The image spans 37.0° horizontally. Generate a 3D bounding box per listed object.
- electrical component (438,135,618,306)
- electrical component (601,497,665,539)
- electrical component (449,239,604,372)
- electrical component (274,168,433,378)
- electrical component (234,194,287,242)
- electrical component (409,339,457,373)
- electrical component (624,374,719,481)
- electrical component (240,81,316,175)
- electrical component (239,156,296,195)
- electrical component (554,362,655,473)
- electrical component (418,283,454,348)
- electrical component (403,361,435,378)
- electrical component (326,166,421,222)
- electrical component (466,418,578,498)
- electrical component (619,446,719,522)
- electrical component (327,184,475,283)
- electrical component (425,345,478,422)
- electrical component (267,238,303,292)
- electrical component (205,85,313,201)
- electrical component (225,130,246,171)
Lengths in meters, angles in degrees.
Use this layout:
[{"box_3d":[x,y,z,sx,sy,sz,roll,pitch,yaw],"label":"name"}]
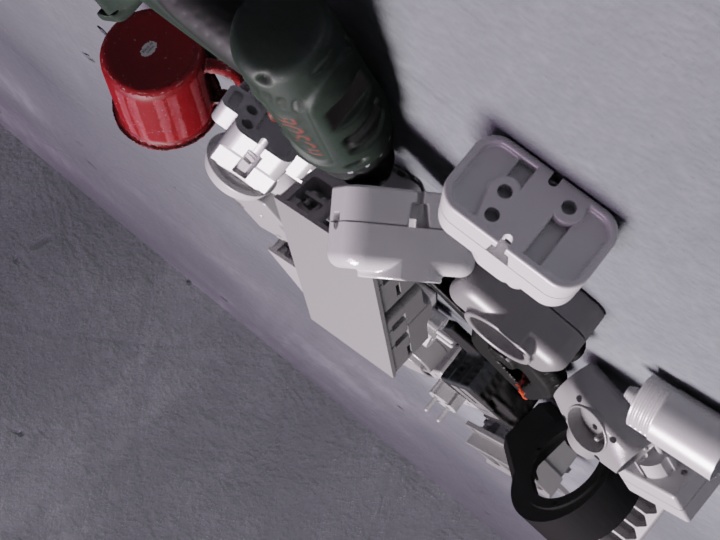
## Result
[{"box_3d":[0.094,-0.026,0.618,0.095,0.053,0.059,38,169,9],"label":"electrical component"},{"box_3d":[0.268,0.227,1.049,0.047,0.083,0.076,36,-153,16],"label":"electrical component"},{"box_3d":[0.113,0.026,0.752,0.095,0.059,0.054,40,170,-2],"label":"electrical component"},{"box_3d":[0.000,0.000,0.941,0.105,0.060,0.186,34,156,28],"label":"electrical component"},{"box_3d":[-0.082,-0.069,1.051,0.100,0.048,0.099,29,165,44],"label":"electrical component"},{"box_3d":[0.069,0.076,1.143,0.055,0.047,0.055,38,169,8],"label":"electrical component"},{"box_3d":[0.223,0.107,0.758,0.081,0.043,0.043,34,168,29],"label":"electrical component"},{"box_3d":[-0.066,-0.113,0.826,0.077,0.044,0.079,44,169,-22],"label":"electrical component"},{"box_3d":[-0.077,-0.097,0.921,0.055,0.048,0.066,44,156,-14],"label":"electrical component"},{"box_3d":[0.189,0.126,0.857,0.077,0.044,0.079,52,150,22],"label":"electrical component"},{"box_3d":[0.062,0.052,1.066,0.076,0.047,0.083,37,169,14],"label":"electrical component"},{"box_3d":[0.067,0.094,1.236,0.043,0.043,0.081,44,168,-23],"label":"electrical component"},{"box_3d":[0.015,-0.041,0.797,0.042,0.063,0.081,33,168,25],"label":"electrical component"},{"box_3d":[0.187,0.204,1.230,0.078,0.063,0.121,45,168,-28],"label":"electrical component"},{"box_3d":[0.244,0.154,0.874,0.066,0.047,0.076,25,157,52],"label":"electrical component"},{"box_3d":[0.029,-0.023,0.720,0.095,0.059,0.054,5,180,-19],"label":"electrical component"},{"box_3d":[0.102,0.130,1.177,0.066,0.076,0.047,42,169,-13],"label":"electrical component"},{"box_3d":[-0.009,0.023,1.153,0.105,0.060,0.186,33,168,33],"label":"electrical component"},{"box_3d":[-0.075,-0.086,0.766,0.078,0.058,0.057,34,133,-13],"label":"electrical component"},{"box_3d":[-0.098,-0.106,0.971,0.048,0.048,0.062,25,155,53],"label":"electrical component"}]
